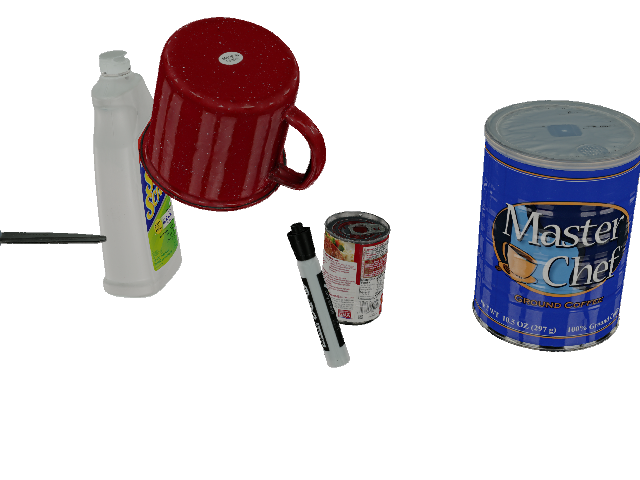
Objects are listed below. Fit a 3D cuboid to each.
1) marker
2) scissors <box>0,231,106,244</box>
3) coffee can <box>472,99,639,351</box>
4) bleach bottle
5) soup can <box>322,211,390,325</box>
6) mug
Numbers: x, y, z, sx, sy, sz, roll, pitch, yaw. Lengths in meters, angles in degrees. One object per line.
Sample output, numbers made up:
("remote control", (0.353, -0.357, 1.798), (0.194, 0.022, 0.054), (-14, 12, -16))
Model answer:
("marker", (-0.002, 0.043, 0.844), (0.020, 0.121, 0.020), (-16, 16, 4))
("scissors", (-0.287, 0.004, 0.876), (0.202, 0.016, 0.096), (7, 24, 6))
("coffee can", (0.158, -0.011, 0.721), (0.103, 0.140, 0.103), (-1, 29, 0))
("bleach bottle", (-0.203, -0.072, 1.126), (0.068, 0.251, 0.102), (3, 26, 17))
("soup can", (0.035, 0.030, 1.121), (0.068, 0.102, 0.068), (3, 28, -2))
("mug", (-0.049, -0.072, 0.637), (0.117, 0.082, 0.093), (32, 51, 11))
